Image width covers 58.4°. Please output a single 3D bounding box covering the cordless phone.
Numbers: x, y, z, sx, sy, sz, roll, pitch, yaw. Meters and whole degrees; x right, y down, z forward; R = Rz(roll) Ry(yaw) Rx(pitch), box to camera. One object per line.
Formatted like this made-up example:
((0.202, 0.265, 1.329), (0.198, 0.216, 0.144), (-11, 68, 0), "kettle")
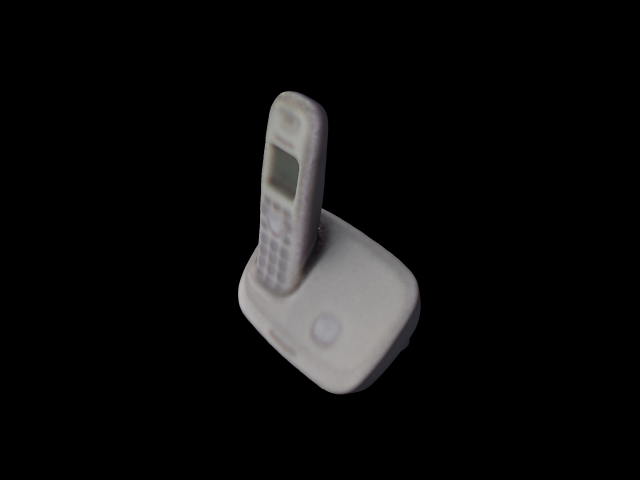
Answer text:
((0.004, 0.001, 0.400), (0.094, 0.185, 0.147), (-29, 46, -32), "cordless phone")
